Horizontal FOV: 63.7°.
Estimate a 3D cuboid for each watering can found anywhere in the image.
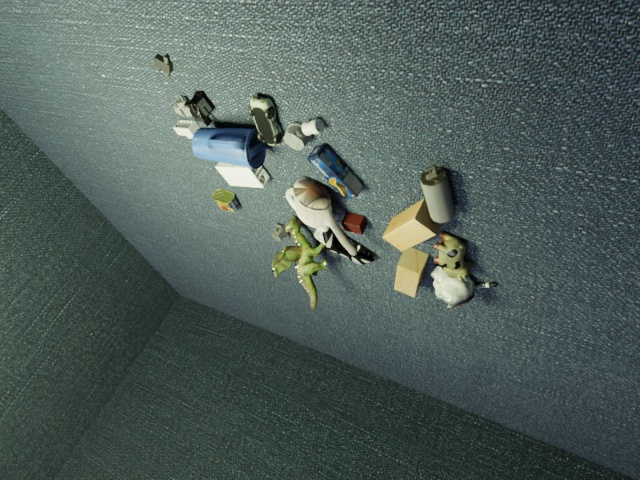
[{"bbox_3d":[0.006,-0.093,1.850,0.351,0.105,0.219,38,158,20],"label":"watering can"}]

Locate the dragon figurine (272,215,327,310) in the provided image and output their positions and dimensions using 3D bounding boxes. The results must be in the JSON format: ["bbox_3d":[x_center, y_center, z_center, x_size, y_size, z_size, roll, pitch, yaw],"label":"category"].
[{"bbox_3d":[-0.095,0.103,2.128,0.243,0.408,0.123,1,-173,-31],"label":"dragon figurine"}]

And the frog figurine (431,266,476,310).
[{"bbox_3d":[0.470,0.158,1.835,0.160,0.136,0.123,60,-166,8],"label":"frog figurine"}]
